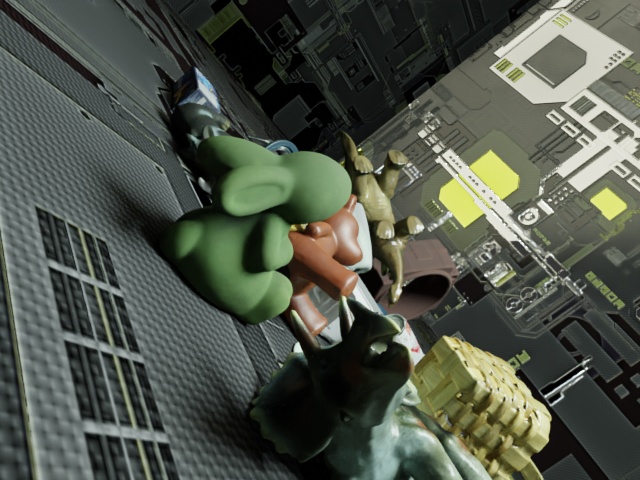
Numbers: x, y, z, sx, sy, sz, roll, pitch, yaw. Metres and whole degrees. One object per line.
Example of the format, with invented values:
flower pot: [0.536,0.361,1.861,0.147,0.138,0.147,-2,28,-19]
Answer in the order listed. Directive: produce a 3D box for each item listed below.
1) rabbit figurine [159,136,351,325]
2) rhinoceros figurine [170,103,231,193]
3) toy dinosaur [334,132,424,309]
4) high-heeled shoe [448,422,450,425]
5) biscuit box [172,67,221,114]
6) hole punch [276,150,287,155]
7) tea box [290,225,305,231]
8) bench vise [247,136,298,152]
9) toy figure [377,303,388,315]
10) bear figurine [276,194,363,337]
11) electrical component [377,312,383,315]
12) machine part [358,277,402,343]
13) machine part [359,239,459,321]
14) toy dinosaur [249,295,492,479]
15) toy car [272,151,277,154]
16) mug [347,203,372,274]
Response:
rabbit figurine: [-0.057,-0.030,0.505,0.159,0.170,0.121,45,9,-47]
rhinoceros figurine: [-0.157,-0.134,0.783,0.190,0.073,0.112,56,7,34]
toy dinosaur: [0.087,-0.074,1.014,0.198,0.105,0.471,113,-25,-51]
high-heeled shoe: [0.132,0.249,0.879,0.145,0.086,0.249,2,13,-33]
biscuit box: [-0.231,-0.263,0.994,0.059,0.063,0.203,47,8,-30]
hole punch: [-0.091,-0.090,0.984,0.116,0.092,0.142,-4,-42,46]
tea box: [-0.062,-0.016,0.816,0.098,0.068,0.169,56,8,24]
bench vise: [-0.063,-0.134,1.115,0.241,0.129,0.223,36,4,37]
toy figure: [0.082,0.133,1.047,0.154,0.058,0.064,44,8,-34]
bear figurine: [0.011,0.025,0.710,0.132,0.120,0.196,44,32,14]
electrical component: [0.073,0.160,0.730,0.074,0.048,0.119,42,34,-51]
machine part: [0.063,0.129,0.867,0.079,0.079,0.243,44,9,-47]
machine part: [0.181,0.096,1.155,0.201,0.201,0.087,-4,51,-26]
toy dinosaur: [0.072,0.194,0.484,0.192,0.131,0.404,58,3,39]
toy car: [-0.045,-0.093,0.897,0.201,0.056,0.073,11,54,-48]
mug: [0.045,0.007,0.883,0.109,0.081,0.107,84,-9,-70]
